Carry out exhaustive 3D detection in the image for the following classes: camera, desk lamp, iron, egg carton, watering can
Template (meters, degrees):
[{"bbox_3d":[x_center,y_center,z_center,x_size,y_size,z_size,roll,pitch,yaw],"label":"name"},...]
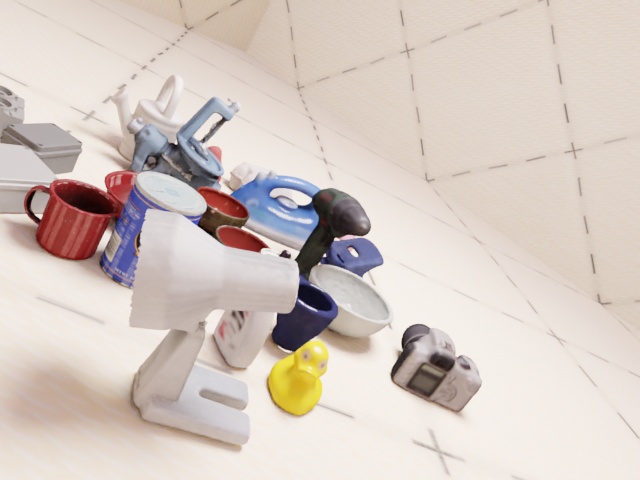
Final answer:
[{"bbox_3d":[0.202,0.204,1.002,0.143,0.100,0.136,27,19,-12],"label":"camera"},{"bbox_3d":[-0.128,0.089,0.618,0.204,0.213,0.117,24,20,-20],"label":"desk lamp"},{"bbox_3d":[-0.078,-0.081,1.227,0.259,0.141,0.118,21,21,-27],"label":"iron"},{"bbox_3d":[-0.139,-0.127,1.362,0.151,0.069,0.107,11,27,-45],"label":"egg carton"},{"bbox_3d":[-0.339,-0.253,1.181,0.100,0.194,0.173,43,22,32],"label":"watering can"}]

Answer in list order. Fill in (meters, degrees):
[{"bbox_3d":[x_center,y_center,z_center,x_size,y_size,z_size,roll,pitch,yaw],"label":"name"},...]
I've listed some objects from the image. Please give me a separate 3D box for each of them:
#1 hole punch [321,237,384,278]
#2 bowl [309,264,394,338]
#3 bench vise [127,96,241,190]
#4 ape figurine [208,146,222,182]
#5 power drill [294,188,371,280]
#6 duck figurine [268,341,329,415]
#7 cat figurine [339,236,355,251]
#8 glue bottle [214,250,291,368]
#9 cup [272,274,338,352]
[{"bbox_3d":[0.068,0.042,1.220,0.101,0.091,0.108,17,23,-35],"label":"hole punch"},{"bbox_3d":[0.043,0.120,1.013,0.168,0.074,0.167,28,19,-10],"label":"bowl"},{"bbox_3d":[-0.259,-0.195,1.117,0.208,0.219,0.121,17,23,-35],"label":"bench vise"},{"bbox_3d":[-0.245,-0.168,1.268,0.076,0.092,0.078,39,20,21],"label":"ape figurine"},{"bbox_3d":[0.010,0.004,1.046,0.076,0.208,0.229,23,20,-22],"label":"power drill"},{"bbox_3d":[-0.019,0.172,0.772,0.077,0.086,0.104,30,19,-4],"label":"duck figurine"},{"bbox_3d":[0.047,-0.048,1.372,0.127,0.117,0.067,35,19,10],"label":"cat figurine"},{"bbox_3d":[-0.083,0.084,0.761,0.037,0.173,0.078,12,26,-43],"label":"glue bottle"},{"bbox_3d":[-0.037,0.113,0.877,0.092,0.095,0.117,18,23,-34],"label":"cup"}]
